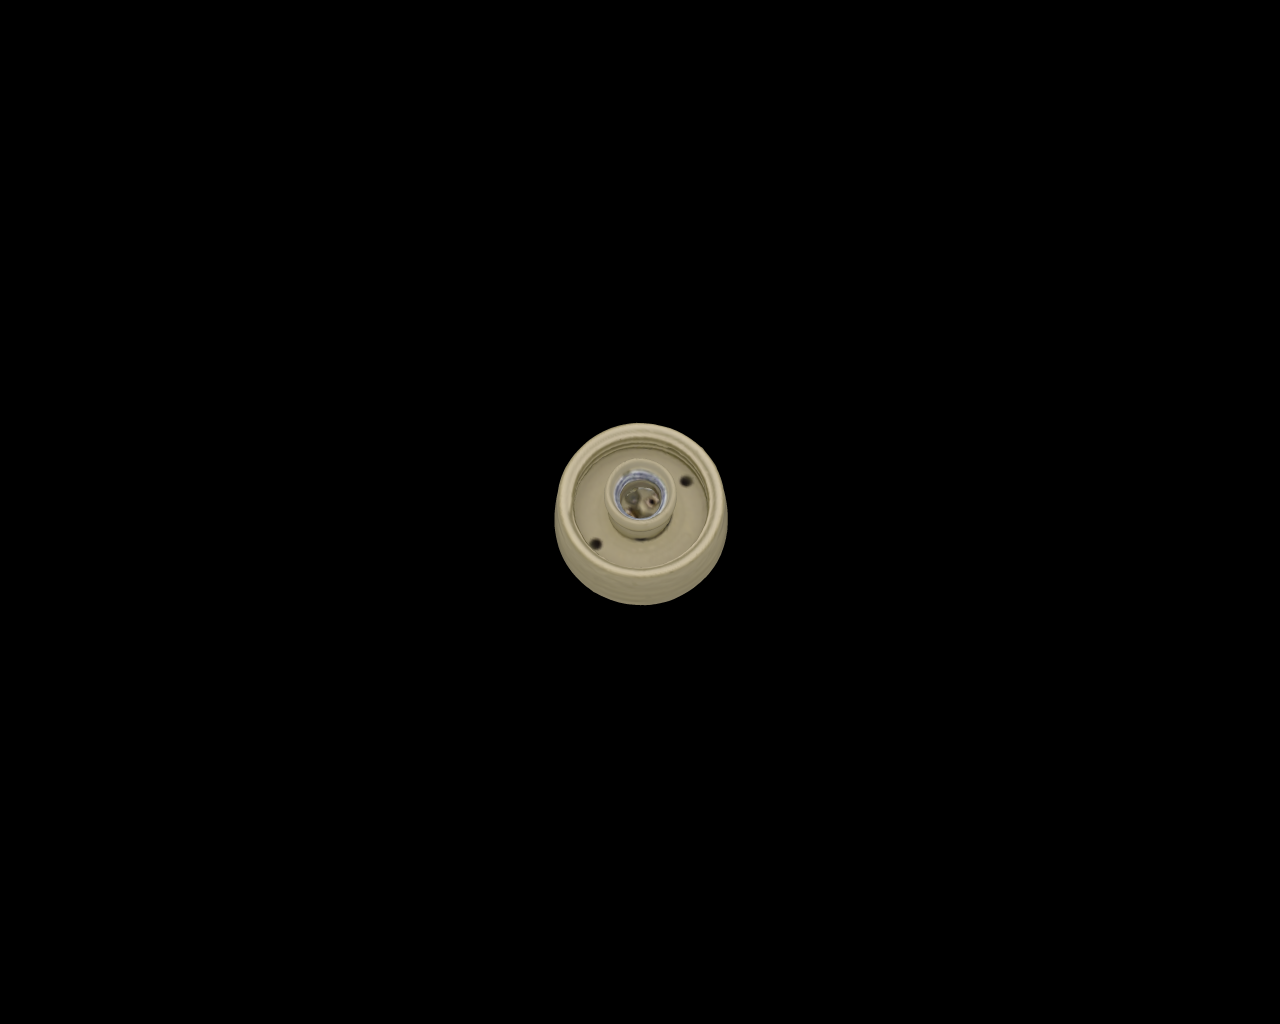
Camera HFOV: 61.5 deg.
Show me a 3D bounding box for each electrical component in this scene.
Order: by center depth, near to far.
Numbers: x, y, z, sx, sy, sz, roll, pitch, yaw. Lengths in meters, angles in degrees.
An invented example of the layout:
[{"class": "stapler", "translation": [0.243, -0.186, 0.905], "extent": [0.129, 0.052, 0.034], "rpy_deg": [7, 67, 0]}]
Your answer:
[{"class": "electrical component", "translation": [0.001, -0.003, 0.650], "extent": [0.108, 0.108, 0.060], "rpy_deg": [0, -20, 0]}]
